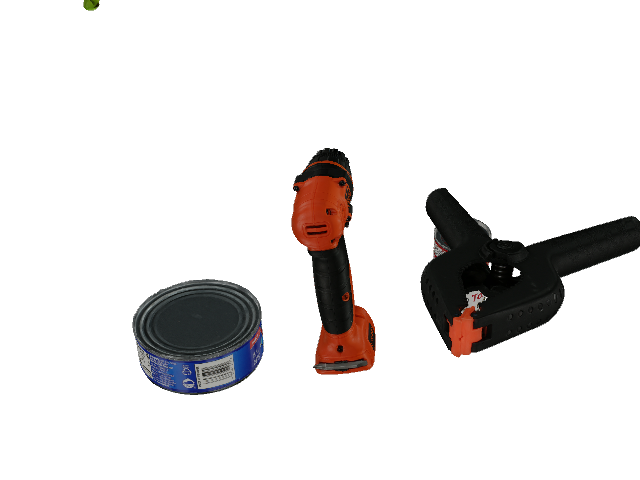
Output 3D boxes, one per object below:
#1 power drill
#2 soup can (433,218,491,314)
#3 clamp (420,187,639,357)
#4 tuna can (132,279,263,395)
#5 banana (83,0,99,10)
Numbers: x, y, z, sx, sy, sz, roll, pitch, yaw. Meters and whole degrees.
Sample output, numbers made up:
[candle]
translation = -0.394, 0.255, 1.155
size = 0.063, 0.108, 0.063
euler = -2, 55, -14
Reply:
[power drill]
translation = 0.013, 0.018, 1.013
size = 0.057, 0.187, 0.184
euler = -7, 22, 10
[soup can]
translation = 0.168, 0.032, 1.285
size = 0.068, 0.102, 0.068
euler = -1, 37, 1
[clamp]
translation = 0.119, 0.016, 0.744
size = 0.165, 0.036, 0.209
euler = 13, 29, 27
[tuna can]
translation = -0.081, 0.064, 0.715
size = 0.086, 0.034, 0.086
euler = -2, 33, 1
[banana]
translation = -0.234, -0.217, 0.772
size = 0.198, 0.069, 0.037
euler = 15, -37, 17
